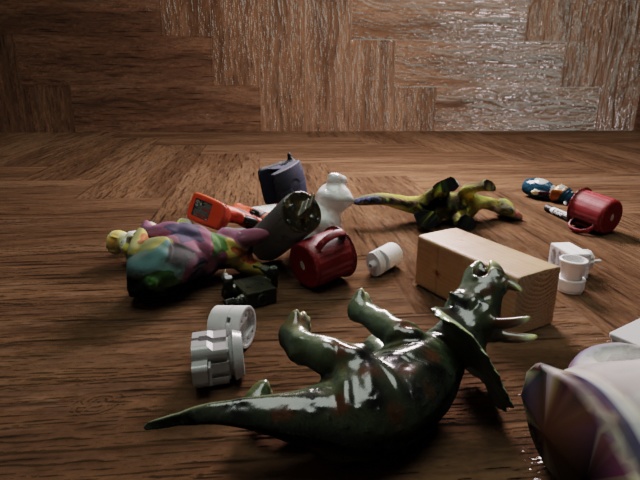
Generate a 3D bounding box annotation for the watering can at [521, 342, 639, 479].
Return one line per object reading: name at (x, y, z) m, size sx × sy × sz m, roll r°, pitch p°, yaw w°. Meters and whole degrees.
watering can at (0.314, 0.179, 0.414) m, size 0.224 × 0.102 × 0.352 m, roll -3°, pitch 18°, yaw -9°

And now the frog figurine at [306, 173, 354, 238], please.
frog figurine at (0.003, -0.050, 1.003) m, size 0.123 × 0.157 × 0.139 m, roll 5°, pitch 18°, yaw 18°

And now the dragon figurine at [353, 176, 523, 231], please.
dragon figurine at (0.290, -0.086, 1.263) m, size 0.410 × 0.122 × 0.243 m, roll 6°, pitch 2°, yaw 9°
